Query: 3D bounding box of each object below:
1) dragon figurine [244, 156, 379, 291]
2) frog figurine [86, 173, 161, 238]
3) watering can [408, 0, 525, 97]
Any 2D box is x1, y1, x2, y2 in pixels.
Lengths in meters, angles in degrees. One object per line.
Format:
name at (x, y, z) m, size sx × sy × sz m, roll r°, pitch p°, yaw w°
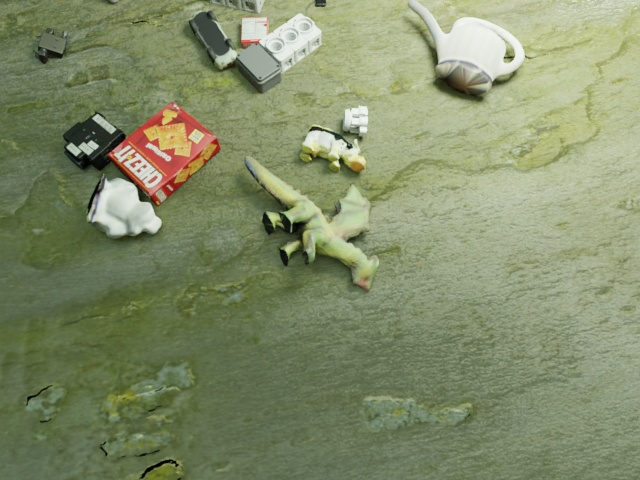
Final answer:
dragon figurine at (0.004, -0.061, 1.206) m, size 0.244 × 0.120 × 0.416 m, roll -17°, pitch 70°, yaw -26°
frog figurine at (-0.450, -0.068, 1.198) m, size 0.158 × 0.121 × 0.140 m, roll 22°, pitch 56°, yaw -31°
watering can at (0.368, -0.513, 1.377) m, size 0.348 × 0.102 × 0.228 m, roll 23°, pitch 70°, yaw 7°
